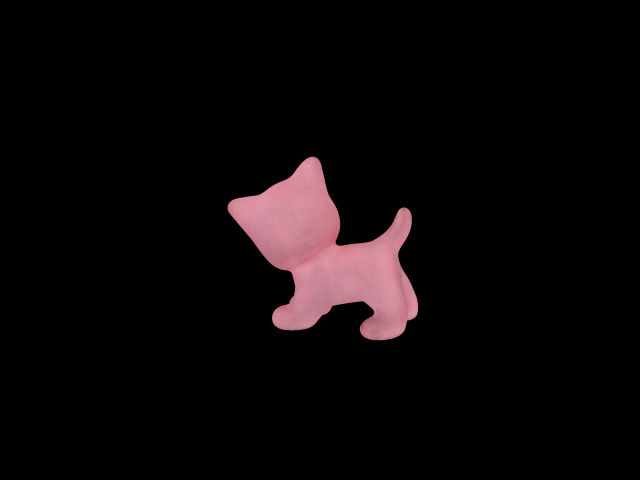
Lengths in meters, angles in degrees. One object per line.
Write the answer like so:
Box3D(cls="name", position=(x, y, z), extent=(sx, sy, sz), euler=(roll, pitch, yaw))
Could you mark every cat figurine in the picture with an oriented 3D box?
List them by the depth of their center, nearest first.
Box3D(cls="cat figurine", position=(0.004, 0.001, 0.400), extent=(0.127, 0.118, 0.067), euler=(3, 10, 15))
